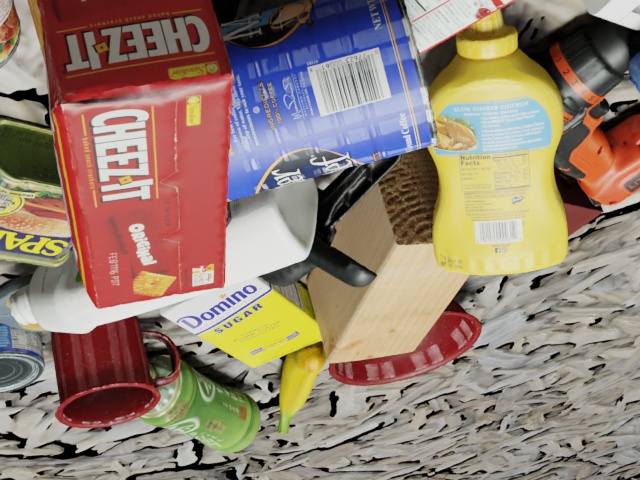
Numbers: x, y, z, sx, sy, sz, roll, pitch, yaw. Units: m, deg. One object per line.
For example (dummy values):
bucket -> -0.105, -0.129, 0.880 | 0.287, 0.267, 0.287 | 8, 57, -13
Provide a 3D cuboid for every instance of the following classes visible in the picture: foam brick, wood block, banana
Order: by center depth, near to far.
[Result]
wood block -> 0.063, 0.017, 0.911 | 0.090, 0.091, 0.206 | -5, 150, -20
foam brick -> 0.194, -0.037, 0.922 | 0.078, 0.053, 0.051 | 8, 144, -39
banana -> -0.017, 0.140, 1.114 | 0.037, 0.069, 0.198 | 2, 150, -9

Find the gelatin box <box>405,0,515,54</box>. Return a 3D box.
gelatin box -> 0.074, -0.160, 0.661 | 0.089, 0.030, 0.073 | -27, 149, 23

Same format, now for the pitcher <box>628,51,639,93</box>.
pitcher -> 0.317, -0.148, 0.666 | 0.243, 0.149, 0.145 | -38, -178, 17

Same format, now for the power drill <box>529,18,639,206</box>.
power drill -> 0.219, -0.100, 0.820 | 0.185, 0.057, 0.187 | -36, 144, 30

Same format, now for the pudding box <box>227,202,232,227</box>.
pudding box -> -0.095, -0.036, 0.709 | 0.039, 0.113, 0.090 | 3, 146, -25

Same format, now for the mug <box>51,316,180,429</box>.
mug -> -0.185, 0.112, 0.962 | 0.117, 0.081, 0.093 | -9, 151, -14

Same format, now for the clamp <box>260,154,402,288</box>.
clamp -> -0.005, 0.001, 0.821 | 0.039, 0.120, 0.172 | 34, 139, -26

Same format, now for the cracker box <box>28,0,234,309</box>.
cracker box -> -0.097, -0.100, 0.483 | 0.072, 0.214, 0.164 | -11, 152, -12

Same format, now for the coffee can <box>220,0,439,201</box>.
coffee can -> -0.012, -0.086, 0.618 | 0.140, 0.103, 0.103 | -15, 152, 5

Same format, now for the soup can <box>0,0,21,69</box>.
soup can -> -0.192, -0.134, 0.528 | 0.068, 0.068, 0.102 | -11, 151, -9

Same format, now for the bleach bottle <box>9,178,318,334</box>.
bleach bottle -> -0.127, 0.008, 0.808 | 0.251, 0.102, 0.068 | -20, 125, 21

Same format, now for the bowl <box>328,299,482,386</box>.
bowl -> 0.080, 0.090, 1.090 | 0.162, 0.055, 0.162 | -12, 152, -7

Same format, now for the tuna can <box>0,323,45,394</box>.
tuna can -> -0.289, 0.106, 0.947 | 0.086, 0.034, 0.086 | -12, 152, -7

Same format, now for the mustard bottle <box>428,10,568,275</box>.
mustard bottle -> 0.120, -0.071, 0.742 | 0.096, 0.058, 0.191 | -3, 116, 12

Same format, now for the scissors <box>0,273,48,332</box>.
scissors -> -0.287, 0.066, 0.895 | 0.201, 0.016, 0.096 | -16, 150, 0

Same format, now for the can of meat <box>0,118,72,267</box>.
can of meat -> -0.198, -0.032, 0.724 | 0.101, 0.057, 0.084 | 12, 139, -41

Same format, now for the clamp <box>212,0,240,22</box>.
clamp -> -0.013, -0.197, 0.539 | 0.164, 0.036, 0.210 | -20, 155, 7

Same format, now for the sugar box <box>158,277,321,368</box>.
sugar box -> -0.067, 0.062, 0.972 | 0.093, 0.048, 0.176 | -25, 152, 16
